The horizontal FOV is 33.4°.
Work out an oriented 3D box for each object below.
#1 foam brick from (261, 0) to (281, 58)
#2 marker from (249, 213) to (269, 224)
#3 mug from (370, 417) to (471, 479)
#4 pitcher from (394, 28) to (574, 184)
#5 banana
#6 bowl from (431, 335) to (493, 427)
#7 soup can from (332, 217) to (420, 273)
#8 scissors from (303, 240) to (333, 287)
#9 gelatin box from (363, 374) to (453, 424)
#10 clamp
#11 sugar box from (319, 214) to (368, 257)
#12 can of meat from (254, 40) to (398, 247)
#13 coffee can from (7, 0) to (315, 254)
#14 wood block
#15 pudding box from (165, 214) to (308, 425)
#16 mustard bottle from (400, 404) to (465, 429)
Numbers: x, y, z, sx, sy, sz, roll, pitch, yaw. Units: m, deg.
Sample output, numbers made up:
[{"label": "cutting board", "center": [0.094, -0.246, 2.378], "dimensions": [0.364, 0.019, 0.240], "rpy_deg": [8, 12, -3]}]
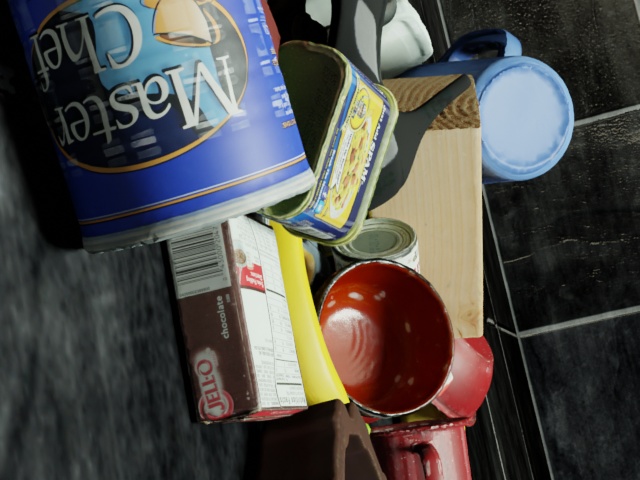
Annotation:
[{"label": "foam brick", "center": [-0.065, -0.104, 0.555], "dimensions": [0.053, 0.078, 0.051], "rpy_deg": [-87, 156, -52]}, {"label": "marker", "center": [-0.040, 0.003, 0.655], "dimensions": [0.020, 0.020, 0.121], "rpy_deg": [51, 32, -60]}, {"label": "mug", "center": [0.075, 0.179, 0.798], "dimensions": [0.117, 0.093, 0.081], "rpy_deg": [137, -53, -78]}, {"label": "pitcher", "center": [0.141, -0.122, 1.023], "dimensions": [0.243, 0.144, 0.149], "rpy_deg": [-169, -117, -71]}, {"label": "banana", "center": [-0.018, 0.038, 0.686], "dimensions": [0.069, 0.037, 0.198], "rpy_deg": [13, 61, -71]}, {"label": "bowl", "center": [0.112, 0.093, 0.996], "dimensions": [0.162, 0.055, 0.162], "rpy_deg": [45, 15, -16]}, {"label": "soup can", "center": [0.045, 0.042, 0.834], "dimensions": [0.068, 0.068, 0.102], "rpy_deg": [-80, 166, -60]}, {"label": "scissors", "center": [-0.005, 0.001, 0.819], "dimensions": [0.201, 0.016, 0.096], "rpy_deg": [11, 71, -75]}, {"label": "gelatin box", "center": [0.065, 0.119, 0.864], "dimensions": [0.030, 0.073, 0.089], "rpy_deg": [68, 14, 4]}, {"label": "clamp", "center": [-0.006, -0.139, 0.742], "dimensions": [0.120, 0.039, 0.171], "rpy_deg": [26, 70, -26]}, {"label": "sugar box", "center": [-0.008, -0.080, 0.838], "dimensions": [0.093, 0.048, 0.176], "rpy_deg": [-90, 162, -44]}, {"label": "can of meat", "center": [-0.004, -0.053, 0.602], "dimensions": [0.083, 0.057, 0.102], "rpy_deg": [23, 84, -68]}, {"label": "coffee can", "center": [-0.070, -0.076, 0.447], "dimensions": [0.102, 0.103, 0.140], "rpy_deg": [-47, 121, -74]}, {"label": "wood block", "center": [0.087, -0.024, 0.887], "dimensions": [0.090, 0.091, 0.206], "rpy_deg": [-87, 172, -54]}, {"label": "pudding box", "center": [-0.044, 0.042, 0.575], "dimensions": [0.090, 0.039, 0.113], "rpy_deg": [32, 47, -73]}, {"label": "mustard bottle", "center": [0.113, 0.239, 0.976], "dimensions": [0.096, 0.058, 0.191], "rpy_deg": [58, 22, -51]}]
